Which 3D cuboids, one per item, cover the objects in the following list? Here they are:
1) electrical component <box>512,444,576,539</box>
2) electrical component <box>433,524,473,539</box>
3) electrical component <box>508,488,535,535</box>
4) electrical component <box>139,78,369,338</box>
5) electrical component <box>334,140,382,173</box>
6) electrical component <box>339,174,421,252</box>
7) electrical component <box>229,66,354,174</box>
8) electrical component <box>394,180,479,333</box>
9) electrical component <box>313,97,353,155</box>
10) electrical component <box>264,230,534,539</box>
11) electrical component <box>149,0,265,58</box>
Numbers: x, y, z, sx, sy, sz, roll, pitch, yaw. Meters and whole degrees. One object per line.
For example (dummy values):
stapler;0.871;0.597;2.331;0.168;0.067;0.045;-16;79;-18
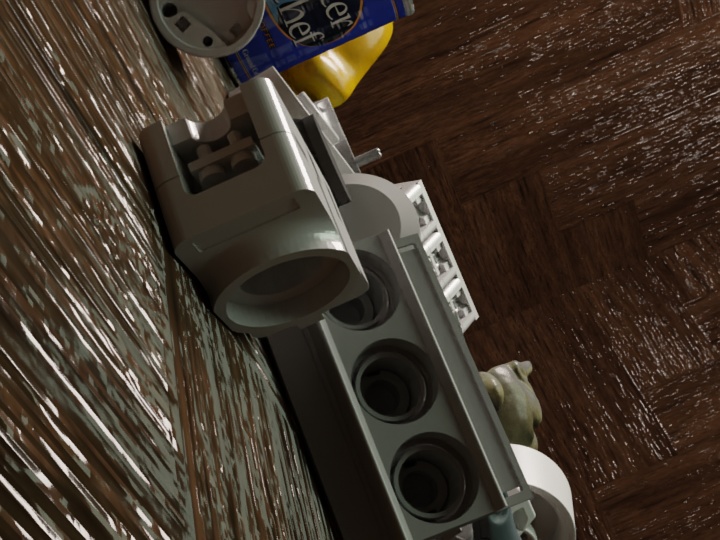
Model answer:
electrical component;0.110;0.192;0.807;0.060;0.108;0.108;-88;155;-70
electrical component;0.027;0.115;0.519;0.055;0.048;0.066;55;9;-34
electrical component;0.068;0.163;0.736;0.077;0.065;0.047;34;-16;33
electrical component;-0.034;-0.015;0.385;0.089;0.050;0.055;60;7;-63
electrical component;-0.020;-0.071;0.789;0.066;0.077;0.047;31;35;-85
electrical component;-0.003;-0.011;0.627;0.051;0.080;0.080;71;-3;-63
electrical component;-0.050;-0.081;0.707;0.099;0.064;0.099;53;3;-4
electrical component;0.035;0.001;1.005;0.061;0.089;0.150;-45;119;-42
electrical component;-0.041;-0.105;0.868;0.089;0.056;0.050;-99;165;-78
electrical component;0.009;0.054;0.451;0.063;0.079;0.121;117;-46;-65
electrical component;-0.075;-0.132;0.537;0.047;0.055;0.055;-117;-177;-81
